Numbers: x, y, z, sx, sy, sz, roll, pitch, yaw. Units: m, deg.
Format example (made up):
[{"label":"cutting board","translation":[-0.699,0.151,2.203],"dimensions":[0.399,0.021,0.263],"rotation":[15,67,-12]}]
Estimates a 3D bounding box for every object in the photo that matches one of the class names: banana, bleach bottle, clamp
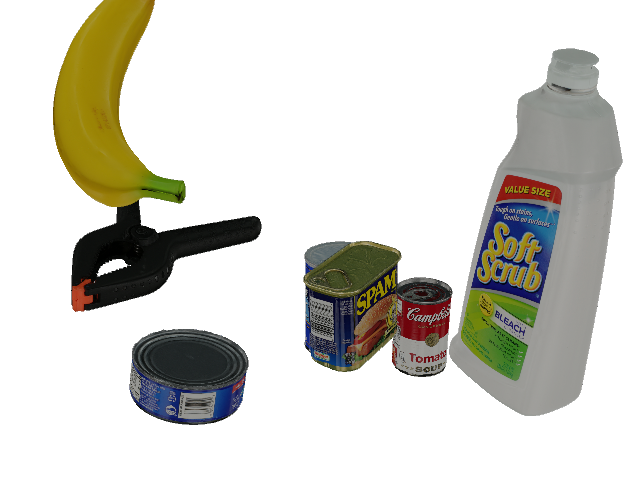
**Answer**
[{"label":"banana","translation":[-0.123,-0.084,0.629],"dimensions":[0.069,0.198,0.037],"rotation":[-7,-39,-9]},{"label":"bleach bottle","translation":[0.147,-0.008,0.720],"dimensions":[0.068,0.251,0.103],"rotation":[-16,35,-28]},{"label":"clamp","translation":[-0.179,-0.001,1.032],"dimensions":[0.165,0.036,0.209],"rotation":[25,39,23]}]

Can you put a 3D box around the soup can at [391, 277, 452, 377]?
[{"label":"soup can","translation":[0.121,0.105,1.289],"dimensions":[0.068,0.102,0.068],"rotation":[1,23,-1]}]

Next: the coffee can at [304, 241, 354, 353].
[{"label":"coffee can","translation":[0.028,0.085,1.512],"dimensions":[0.103,0.140,0.103],"rotation":[0,21,0]}]

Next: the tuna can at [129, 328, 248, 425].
[{"label":"tuna can","translation":[-0.097,0.100,0.788],"dimensions":[0.086,0.034,0.086],"rotation":[8,22,-3]}]

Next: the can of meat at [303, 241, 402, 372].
[{"label":"can of meat","translation":[0.031,0.060,0.977],"dimensions":[0.058,0.084,0.101],"rotation":[15,30,31]}]
